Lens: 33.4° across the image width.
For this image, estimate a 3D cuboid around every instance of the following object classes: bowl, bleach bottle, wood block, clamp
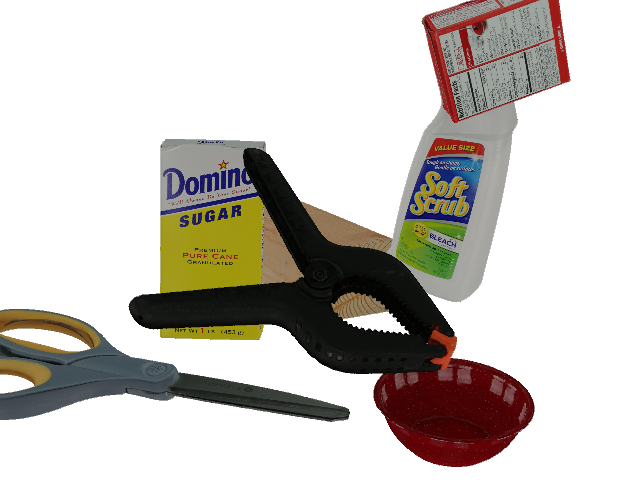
[{"bbox_3d":[0.133,0.181,1.084,0.162,0.055,0.162,2,24,-1],"label":"bowl"},{"bbox_3d":[0.125,-0.066,1.009,0.103,0.251,0.068,25,40,25],"label":"bleach bottle"},{"bbox_3d":[-0.009,0.020,1.300,0.090,0.090,0.206,-7,19,-34],"label":"wood block"},{"bbox_3d":[-0.012,0.038,0.720,0.210,0.164,0.036,32,-31,15],"label":"clamp"}]

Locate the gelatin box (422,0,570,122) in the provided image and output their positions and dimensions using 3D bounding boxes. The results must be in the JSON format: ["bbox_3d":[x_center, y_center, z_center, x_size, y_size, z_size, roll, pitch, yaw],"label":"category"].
[{"bbox_3d":[0.120,-0.130,0.726,0.089,0.073,0.030,-20,38,1],"label":"gelatin box"}]

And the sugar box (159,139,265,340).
[{"bbox_3d":[-0.096,-0.001,0.955,0.093,0.176,0.048,1,13,-1],"label":"sugar box"}]

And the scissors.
[{"bbox_3d":[-0.096,0.074,0.511,0.202,0.016,0.096,16,29,26],"label":"scissors"}]
